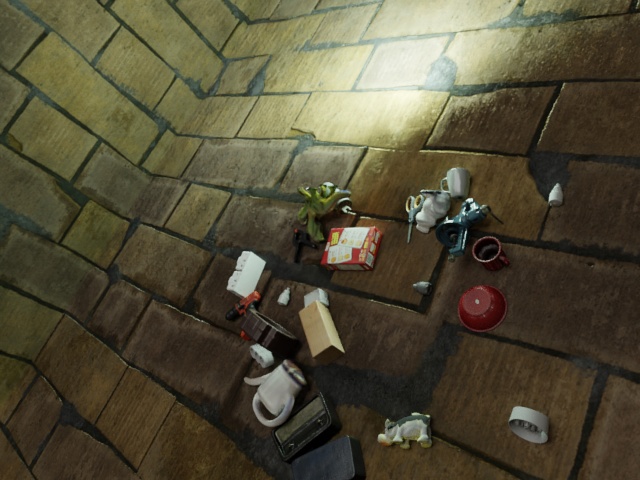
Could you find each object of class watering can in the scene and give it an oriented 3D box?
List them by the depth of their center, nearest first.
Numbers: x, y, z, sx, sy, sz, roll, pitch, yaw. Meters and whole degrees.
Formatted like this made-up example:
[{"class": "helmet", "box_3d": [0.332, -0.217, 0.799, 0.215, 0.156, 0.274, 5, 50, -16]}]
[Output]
[{"class": "watering can", "box_3d": [-0.168, 0.529, 1.882, 0.102, 0.225, 0.351, 47, -6, -29]}]

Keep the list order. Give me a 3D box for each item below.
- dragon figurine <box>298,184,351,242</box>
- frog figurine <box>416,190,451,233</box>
[{"class": "dragon figurine", "box_3d": [0.007, -0.109, 2.175, 0.122, 0.241, 0.412, -7, 13, -29]}, {"class": "frog figurine", "box_3d": [0.417, -0.103, 1.897, 0.123, 0.159, 0.138, -1, 6, -23]}]
